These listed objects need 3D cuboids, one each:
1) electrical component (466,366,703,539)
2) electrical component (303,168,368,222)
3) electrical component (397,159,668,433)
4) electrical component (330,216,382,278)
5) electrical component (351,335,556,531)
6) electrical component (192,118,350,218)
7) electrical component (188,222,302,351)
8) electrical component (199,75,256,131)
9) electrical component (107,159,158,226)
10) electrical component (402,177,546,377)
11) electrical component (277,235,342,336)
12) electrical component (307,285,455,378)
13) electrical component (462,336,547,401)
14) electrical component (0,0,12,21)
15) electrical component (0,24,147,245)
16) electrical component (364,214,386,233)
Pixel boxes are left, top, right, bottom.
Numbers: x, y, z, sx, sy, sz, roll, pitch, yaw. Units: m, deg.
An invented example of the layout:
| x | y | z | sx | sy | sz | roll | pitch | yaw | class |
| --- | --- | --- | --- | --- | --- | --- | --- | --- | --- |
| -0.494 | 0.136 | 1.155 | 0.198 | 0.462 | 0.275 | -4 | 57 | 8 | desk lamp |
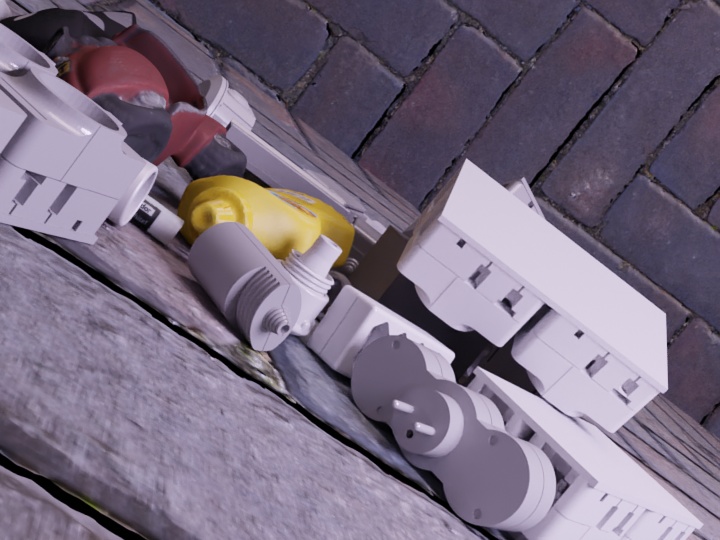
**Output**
| x | y | z | sx | sy | sz | roll | pitch | yaw | class |
| --- | --- | --- | --- | --- | --- | --- | --- | --- | --- |
| 0.134 | 0.139 | 0.695 | 0.105 | 0.060 | 0.186 | 44 | 9 | 38 | electrical component |
| -0.036 | -0.050 | 1.027 | 0.061 | 0.061 | 0.096 | 40 | 8 | 12 | electrical component |
| 0.121 | 0.019 | 0.747 | 0.186 | 0.060 | 0.105 | 37 | 29 | -5 | electrical component |
| 0.000 | 0.000 | 0.893 | 0.061 | 0.061 | 0.096 | 38 | 7 | -3 | electrical component |
| 0.043 | 0.087 | 0.605 | 0.138 | 0.052 | 0.074 | 43 | 9 | 36 | electrical component |
| -0.077 | -0.065 | 0.914 | 0.121 | 0.063 | 0.078 | 36 | 8 | -14 | electrical component |
| -0.061 | 0.011 | 0.607 | 0.043 | 0.043 | 0.081 | 31 | 11 | -46 | electrical component |
| -0.139 | -0.135 | 0.990 | 0.051 | 0.080 | 0.080 | 40 | 6 | -27 | electrical component |
| -0.146 | -0.054 | 0.616 | 0.046 | 0.040 | 0.040 | 32 | 8 | -3 | electrical component |
| 0.123 | 0.029 | 0.898 | 0.105 | 0.060 | 0.186 | -15 | -71 | 46 | electrical component |
| -0.037 | 0.007 | 0.676 | 0.048 | 0.062 | 0.048 | 37 | 7 | -6 | electrical component |
| 0.005 | 0.044 | 0.707 | 0.083 | 0.047 | 0.076 | 32 | 3 | -39 | electrical component |
| 0.128 | 0.091 | 0.820 | 0.061 | 0.096 | 0.061 | 32 | 10 | -44 | electrical component |
| -0.283 | -0.194 | 0.801 | 0.040 | 0.040 | 0.078 | 40 | 7 | 11 | electrical component |
| -0.189 | -0.080 | 0.483 | 0.105 | 0.060 | 0.186 | 41 | 8 | 20 | electrical component |
| 0.024 | -0.011 | 1.113 | 0.074 | 0.052 | 0.138 | 44 | 9 | 36 | electrical component |
